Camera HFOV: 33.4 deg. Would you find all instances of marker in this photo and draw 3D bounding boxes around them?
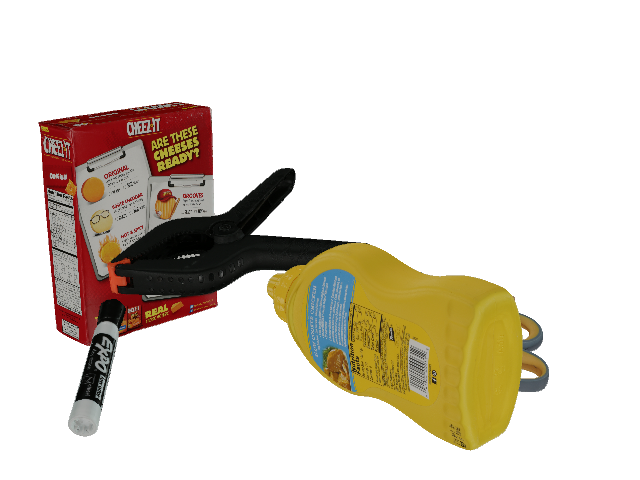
[{"bbox_3d":[-0.149,0.081,0.719,0.020,0.020,0.121,0,37,1],"label":"marker"}]

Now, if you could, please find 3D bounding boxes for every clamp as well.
[{"bbox_3d":[-0.078,-0.002,0.897,0.209,0.036,0.165,-13,33,-16],"label":"clamp"}]

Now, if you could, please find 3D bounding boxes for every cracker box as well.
[{"bbox_3d":[-0.187,-0.021,1.062,0.163,0.214,0.072,-16,21,-42],"label":"cracker box"}]

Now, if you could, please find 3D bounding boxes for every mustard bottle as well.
[{"bbox_3d":[0.034,0.053,0.666,0.058,0.096,0.192,-20,26,-39],"label":"mustard bottle"}]

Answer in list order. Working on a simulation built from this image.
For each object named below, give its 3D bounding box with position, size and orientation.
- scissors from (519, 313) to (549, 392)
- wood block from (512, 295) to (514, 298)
[{"bbox_3d":[0.097,0.069,0.881,0.202,0.016,0.096,22,37,20],"label":"scissors"},{"bbox_3d":[0.222,0.153,1.550,0.091,0.090,0.205,4,18,19],"label":"wood block"}]
